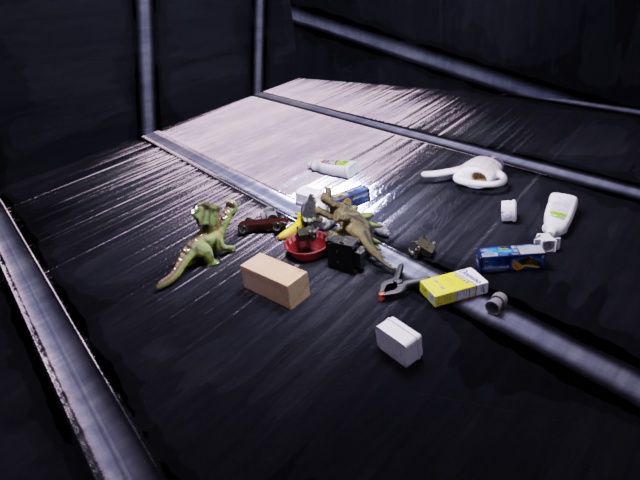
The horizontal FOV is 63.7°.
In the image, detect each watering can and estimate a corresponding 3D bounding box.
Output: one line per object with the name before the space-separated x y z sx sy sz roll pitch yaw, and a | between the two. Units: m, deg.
watering can | 0.621 -0.286 2.159 0.349 0.102 0.228 15 35 34

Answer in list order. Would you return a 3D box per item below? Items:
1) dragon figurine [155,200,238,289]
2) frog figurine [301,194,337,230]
dragon figurine | -0.409 -0.020 1.756 0.123 0.238 0.417 16 34 27
frog figurine | 0.006 -0.099 1.961 0.139 0.121 0.159 50 22 28
